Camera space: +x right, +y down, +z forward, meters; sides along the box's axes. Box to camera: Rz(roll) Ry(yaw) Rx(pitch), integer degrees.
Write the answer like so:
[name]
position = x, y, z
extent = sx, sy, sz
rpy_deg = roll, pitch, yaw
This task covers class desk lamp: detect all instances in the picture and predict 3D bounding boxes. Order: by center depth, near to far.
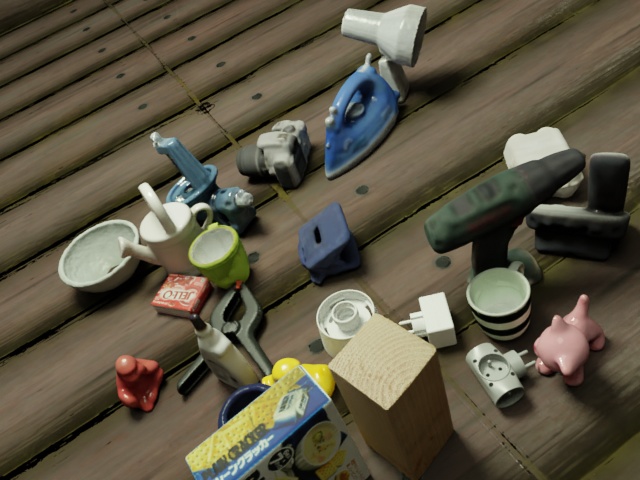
[desk lamp]
position = 0.137, -0.397, 1.229
extent = 0.202, 0.214, 0.118
rpy_deg = 6, 51, 25

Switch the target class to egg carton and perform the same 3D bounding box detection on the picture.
[egg carton]
position = 0.382, -0.132, 0.993
extent = 0.107, 0.069, 0.150
rpy_deg = -13, 45, 9

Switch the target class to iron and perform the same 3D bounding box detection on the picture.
[iron]
position = 0.065, -0.260, 1.178
extent = 0.118, 0.142, 0.259
rpy_deg = 14, 55, 31

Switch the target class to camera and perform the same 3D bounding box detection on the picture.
[camera]
position = -0.102, -0.187, 1.200
extent = 0.136, 0.101, 0.143
rpy_deg = -2, 48, 19

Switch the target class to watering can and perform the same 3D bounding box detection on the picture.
[watering can]
position = -0.281, -0.018, 1.042
extent = 0.100, 0.194, 0.173
rpy_deg = 22, 59, 35

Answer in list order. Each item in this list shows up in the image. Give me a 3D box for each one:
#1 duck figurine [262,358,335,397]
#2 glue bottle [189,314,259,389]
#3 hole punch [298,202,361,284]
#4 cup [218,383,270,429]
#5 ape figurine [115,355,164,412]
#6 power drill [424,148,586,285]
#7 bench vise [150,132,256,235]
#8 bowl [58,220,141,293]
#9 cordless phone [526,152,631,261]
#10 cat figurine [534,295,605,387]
[duck figurine]
position = -0.034, 0.201, 0.823
extent = 0.104, 0.086, 0.077
rpy_deg = -21, 45, 1
[glue bottle]
position = -0.149, 0.161, 0.841
extent = 0.077, 0.173, 0.037
rpy_deg = 17, 56, 32
[hole punch]
position = 0.009, 0.004, 0.988
extent = 0.101, 0.091, 0.108
rpy_deg = -19, 45, 3
[cup]
position = -0.090, 0.265, 0.777
extent = 0.118, 0.095, 0.091
rpy_deg = -40, 48, -17
[ape figurine]
position = -0.291, 0.215, 0.899
extent = 0.078, 0.092, 0.076
rpy_deg = -38, 47, -16
[power drill]
position = 0.268, -0.015, 0.827
extent = 0.229, 0.209, 0.075
rpy_deg = -21, 45, 0
[bench vise]
position = -0.220, -0.118, 1.095
extent = 0.207, 0.220, 0.121
rpy_deg = -2, 48, 19
[bowl]
position = -0.415, 0.043, 1.118
extent = 0.167, 0.075, 0.167
rpy_deg = -10, 46, 11
[cordless phone]
position = 0.382, -0.065, 0.849
extent = 0.147, 0.185, 0.094
rpy_deg = 5, 51, 24
[cat figurine]
position = 0.320, 0.128, 0.738
extent = 0.067, 0.118, 0.128
rpy_deg = 21, 59, 34
